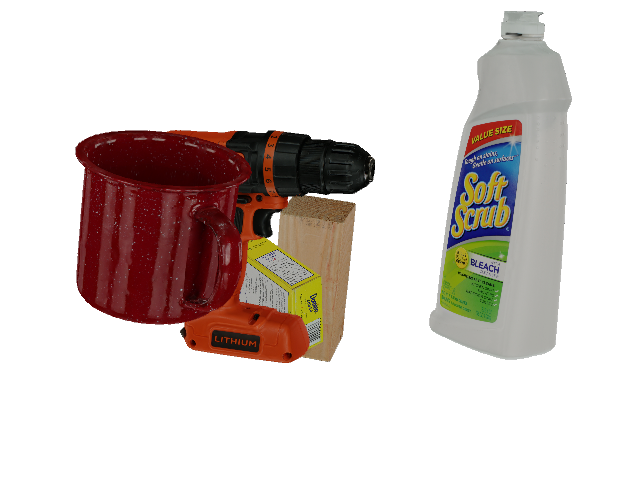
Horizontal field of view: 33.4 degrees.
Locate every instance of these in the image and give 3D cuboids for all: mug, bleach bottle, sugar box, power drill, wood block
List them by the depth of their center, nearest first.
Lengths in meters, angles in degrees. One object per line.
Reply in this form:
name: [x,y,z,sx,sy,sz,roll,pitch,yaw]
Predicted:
mug: [-0.081,-0.003,0.572,0.093,0.081,0.117,-11,30,-43]
bleach bottle: [0.137,-0.044,0.800,0.067,0.251,0.103,-8,16,-34]
power drill: [-0.046,0.002,0.874,0.185,0.188,0.057,6,15,19]
sugar box: [-0.067,0.044,1.186,0.048,0.093,0.176,-23,40,-30]
wood block: [-0.011,0.051,1.484,0.090,0.206,0.090,9,22,10]
